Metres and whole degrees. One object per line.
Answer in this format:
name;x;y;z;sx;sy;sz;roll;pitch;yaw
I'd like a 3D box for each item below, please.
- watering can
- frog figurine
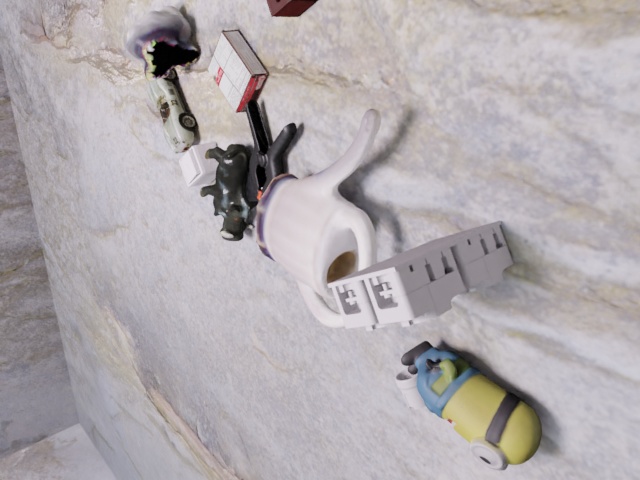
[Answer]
watering can;0.002;-0.038;0.750;0.227;0.105;0.341;30;125;41
frog figurine;-0.324;-0.404;1.009;0.136;0.121;0.162;-40;59;15
